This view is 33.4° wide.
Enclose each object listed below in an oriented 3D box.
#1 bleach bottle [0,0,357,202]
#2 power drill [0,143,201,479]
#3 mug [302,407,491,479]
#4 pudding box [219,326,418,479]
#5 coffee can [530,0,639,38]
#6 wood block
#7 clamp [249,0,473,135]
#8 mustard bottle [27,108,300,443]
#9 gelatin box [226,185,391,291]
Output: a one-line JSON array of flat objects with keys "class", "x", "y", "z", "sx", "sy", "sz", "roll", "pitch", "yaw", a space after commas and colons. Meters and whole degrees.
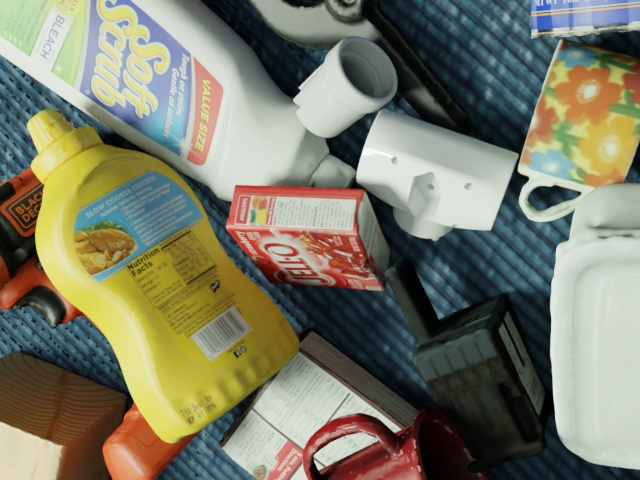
[{"class": "bleach bottle", "x": -0.086, "y": -0.102, "z": 0.613, "sx": 0.251, "sy": 0.068, "sz": 0.103, "roll": 33, "pitch": 111, "yaw": 5}, {"class": "power drill", "x": -0.144, "y": 0.052, "z": 0.616, "sx": 0.187, "sy": 0.184, "sz": 0.057, "roll": 51, "pitch": 148, "yaw": -6}, {"class": "mug", "x": 0.036, "y": 0.140, "z": 0.571, "sx": 0.082, "sy": 0.093, "sz": 0.117, "roll": -30, "pitch": 115, "yaw": 22}, {"class": "pudding box", "x": 0.008, "y": 0.123, "z": 0.645, "sx": 0.113, "sy": 0.039, "sz": 0.090, "roll": 37, "pitch": 107, "yaw": 4}, {"class": "coffee can", "x": 0.147, "y": -0.170, "z": 0.501, "sx": 0.103, "sy": 0.102, "sz": 0.140, "roll": -2, "pitch": 102, "yaw": 18}, {"class": "wood block", "x": -0.203, "y": 0.192, "z": 0.699, "sx": 0.090, "sy": 0.090, "sz": 0.206, "roll": 19, "pitch": 107, "yaw": 12}, {"class": "clamp", "x": 0.029, "y": -0.142, "z": 0.578, "sx": 0.171, "sy": 0.039, "sz": 0.120, "roll": 28, "pitch": 111, "yaw": 6}, {"class": "mustard bottle", "x": -0.100, "y": 0.009, "z": 0.589, "sx": 0.191, "sy": 0.096, "sz": 0.058, "roll": 55, "pitch": 143, "yaw": 0}, {"class": "gelatin box", "x": -0.004, "y": 0.001, "z": 0.597, "sx": 0.073, "sy": 0.089, "sz": 0.030, "roll": 4, "pitch": 68, "yaw": 15}]
